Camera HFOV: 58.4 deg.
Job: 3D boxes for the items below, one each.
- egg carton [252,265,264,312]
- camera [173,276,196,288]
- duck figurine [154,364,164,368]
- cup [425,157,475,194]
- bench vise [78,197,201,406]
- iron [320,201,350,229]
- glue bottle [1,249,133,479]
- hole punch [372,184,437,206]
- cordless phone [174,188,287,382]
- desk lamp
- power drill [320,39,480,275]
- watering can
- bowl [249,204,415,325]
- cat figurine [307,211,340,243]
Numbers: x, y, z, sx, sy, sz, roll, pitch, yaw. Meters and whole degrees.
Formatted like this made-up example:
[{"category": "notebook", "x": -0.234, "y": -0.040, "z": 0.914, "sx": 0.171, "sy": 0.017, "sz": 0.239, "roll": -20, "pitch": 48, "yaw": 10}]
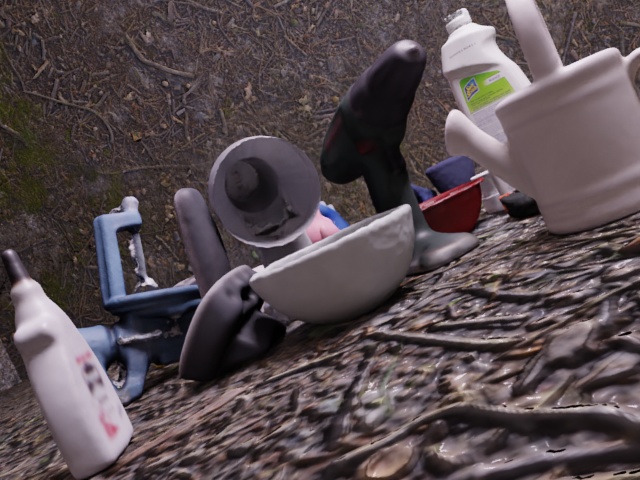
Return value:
[{"category": "egg carton", "x": -0.129, "y": 0.094, "z": 0.914, "sx": 0.150, "sy": 0.069, "sz": 0.107, "roll": -24, "pitch": 3, "yaw": 41}, {"category": "camera", "x": -0.231, "y": 0.120, "z": 1.078, "sx": 0.136, "sy": 0.101, "sz": 0.143, "roll": -23, "pitch": 3, "yaw": 45}, {"category": "duck figurine", "x": -0.221, "y": 0.131, "z": 0.854, "sx": 0.077, "sy": 0.086, "sz": 0.105, "roll": -25, "pitch": 2, "yaw": 22}, {"category": "cup", "x": 0.265, "y": -0.114, "z": 1.111, "sx": 0.091, "sy": 0.095, "sz": 0.118, "roll": -24, "pitch": 2, "yaw": 25}, {"category": "bench vise", "x": -0.227, "y": 0.066, "z": 0.665, "sx": 0.121, "sy": 0.220, "sz": 0.208, "roll": -24, "pitch": 3, "yaw": 40}, {"category": "iron", "x": -0.003, "y": -0.013, "z": 1.129, "sx": 0.118, "sy": 0.141, "sz": 0.259, "roll": -24, "pitch": 2, "yaw": 34}, {"category": "glue bottle", "x": -0.196, "y": 0.086, "z": 0.427, "sx": 0.037, "sy": 0.173, "sz": 0.078, "roll": -26, "pitch": 2, "yaw": -9}, {"category": "hole punch", "x": 0.172, "y": -0.068, "z": 1.134, "sx": 0.108, "sy": 0.091, "sz": 0.101, "roll": -24, "pitch": 3, "yaw": 43}, {"category": "cordless phone", "x": -0.116, "y": 0.036, "z": 0.571, "sx": 0.094, "sy": 0.185, "sz": 0.147, "roll": -25, "pitch": 2, "yaw": 3}, {"category": "desk lamp", "x": -0.058, "y": -0.011, "z": 0.691, "sx": 0.118, "sy": 0.213, "sz": 0.203, "roll": -26, "pitch": 2, "yaw": -14}, {"category": "power drill", "x": 0.080, "y": -0.071, "z": 0.606, "sx": 0.076, "sy": 0.208, "sz": 0.229, "roll": -26, "pitch": 2, "yaw": -24}, {"category": "watering can", "x": 0.185, "y": -0.108, "z": 0.457, "sx": 0.172, "sy": 0.194, "sz": 0.101, "roll": -25, "pitch": 2, "yaw": 9}, {"category": "bowl", "x": 0.023, "y": 0.033, "z": 0.536, "sx": 0.167, "sy": 0.075, "sz": 0.167, "roll": -25, "pitch": 2, "yaw": 1}, {"category": "cat figurine", "x": 0.008, "y": 0.003, "z": 0.892, "sx": 0.067, "sy": 0.118, "sz": 0.128, "roll": -25, "pitch": 2, "yaw": -4}]
